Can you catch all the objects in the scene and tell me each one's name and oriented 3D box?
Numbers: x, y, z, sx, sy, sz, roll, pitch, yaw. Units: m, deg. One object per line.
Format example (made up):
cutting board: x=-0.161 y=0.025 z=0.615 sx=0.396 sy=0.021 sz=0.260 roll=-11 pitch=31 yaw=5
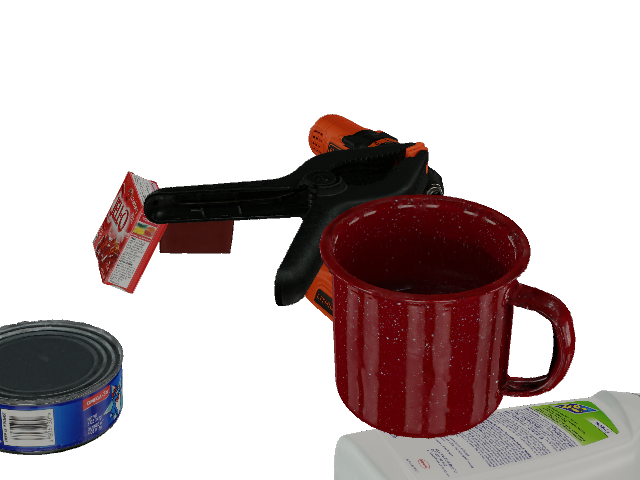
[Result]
clamp: x=-0.009 y=-0.030 z=0.757 sx=0.165 sy=0.036 sz=0.209 roll=25 pitch=39 yaw=37
gelatin box: x=-0.159 y=-0.009 z=0.888 sx=0.030 sy=0.073 sz=0.089 roll=23 pitch=15 yaw=-25
foam brick: x=-0.134 y=-0.020 z=1.146 sx=0.078 sy=0.051 sz=0.053 roll=1 pitch=26 yaw=-9
tuna can: x=-0.147 y=0.076 z=0.562 sx=0.086 sy=0.034 sz=0.086 roll=2 pitch=23 yaw=-1
power drill: x=0.044 y=-0.009 z=0.987 sx=0.057 sy=0.188 sz=0.185 roll=-6 pitch=26 yaw=-29
mug: x=0.058 y=0.038 z=0.486 sx=0.117 sy=0.081 sz=0.093 roll=12 pitch=32 yaw=22
bleach bottle: x=0.140 y=0.138 z=0.647 sx=0.250 sy=0.068 sz=0.103 roll=-7 pitch=22 yaw=-21
